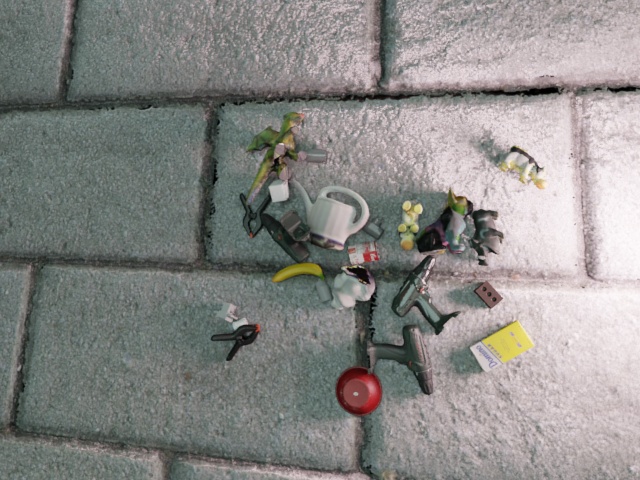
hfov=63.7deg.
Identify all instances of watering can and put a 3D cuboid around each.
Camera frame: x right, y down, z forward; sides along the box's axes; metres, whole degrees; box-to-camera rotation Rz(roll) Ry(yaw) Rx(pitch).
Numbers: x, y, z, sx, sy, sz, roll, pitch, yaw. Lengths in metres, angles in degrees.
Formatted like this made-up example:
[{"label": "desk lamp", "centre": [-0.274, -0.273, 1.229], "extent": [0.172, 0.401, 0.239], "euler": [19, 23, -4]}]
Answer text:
[{"label": "watering can", "centre": [0.006, -0.092, 1.821], "extent": [0.349, 0.103, 0.225], "euler": [18, 86, 28]}]

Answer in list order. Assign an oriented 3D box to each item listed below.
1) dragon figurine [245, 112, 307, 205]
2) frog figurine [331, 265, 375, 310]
[{"label": "dragon figurine", "centre": [-0.187, -0.320, 1.886], "extent": [0.413, 0.120, 0.245], "euler": [-48, 40, -8]}, {"label": "frog figurine", "centre": [0.109, 0.170, 1.756], "extent": [0.137, 0.125, 0.156], "euler": [23, 119, 5]}]
